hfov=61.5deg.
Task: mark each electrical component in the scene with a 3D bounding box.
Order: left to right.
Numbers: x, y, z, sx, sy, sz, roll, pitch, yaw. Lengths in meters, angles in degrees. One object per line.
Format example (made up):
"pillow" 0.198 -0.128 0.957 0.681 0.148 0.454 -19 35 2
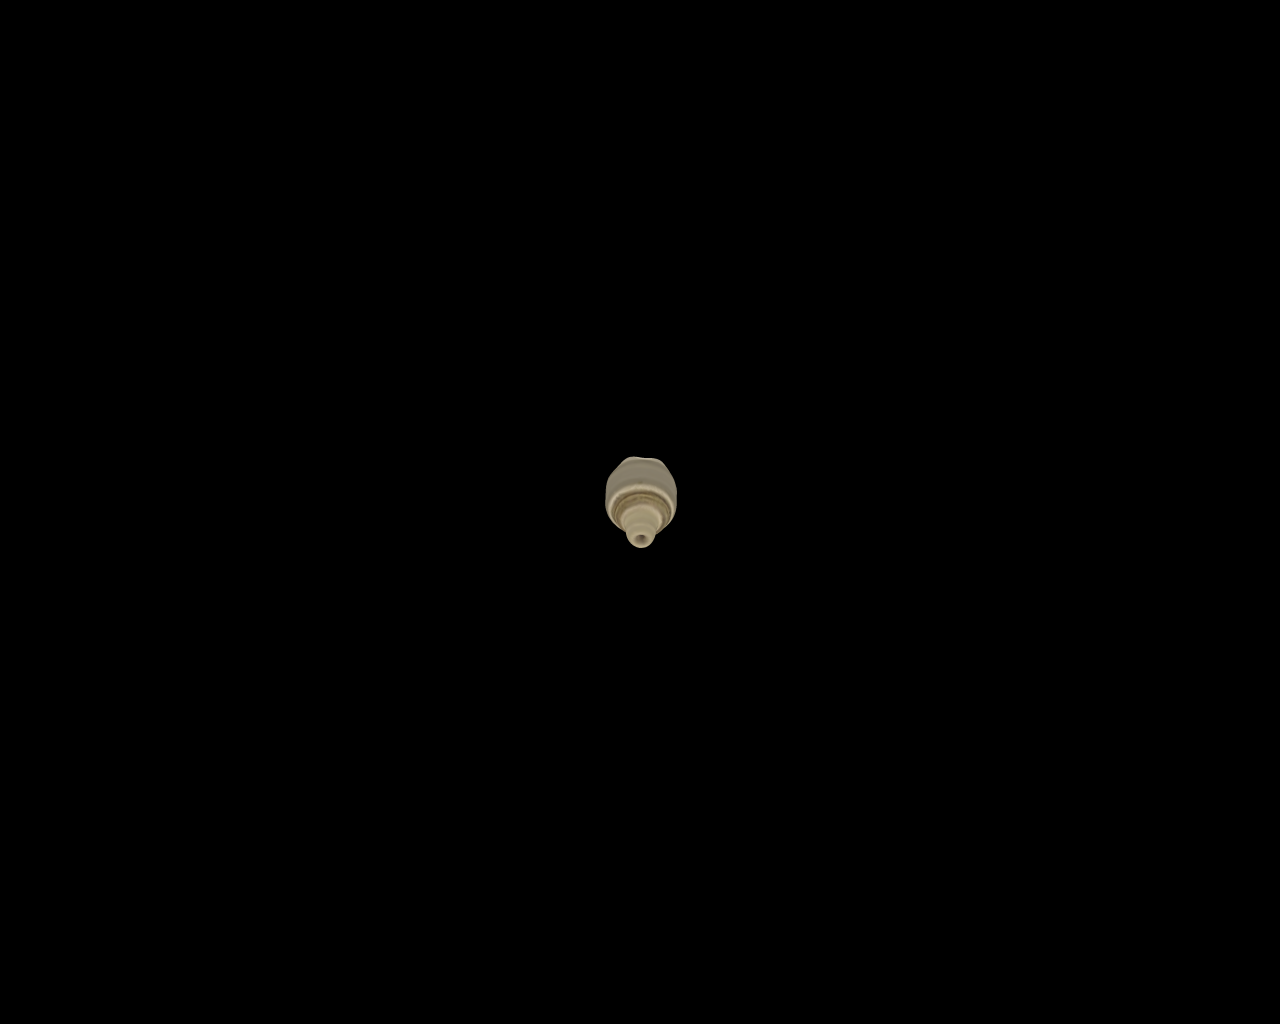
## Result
"electrical component" 0.001 -0.003 0.650 0.043 0.043 0.062 0 39 0
